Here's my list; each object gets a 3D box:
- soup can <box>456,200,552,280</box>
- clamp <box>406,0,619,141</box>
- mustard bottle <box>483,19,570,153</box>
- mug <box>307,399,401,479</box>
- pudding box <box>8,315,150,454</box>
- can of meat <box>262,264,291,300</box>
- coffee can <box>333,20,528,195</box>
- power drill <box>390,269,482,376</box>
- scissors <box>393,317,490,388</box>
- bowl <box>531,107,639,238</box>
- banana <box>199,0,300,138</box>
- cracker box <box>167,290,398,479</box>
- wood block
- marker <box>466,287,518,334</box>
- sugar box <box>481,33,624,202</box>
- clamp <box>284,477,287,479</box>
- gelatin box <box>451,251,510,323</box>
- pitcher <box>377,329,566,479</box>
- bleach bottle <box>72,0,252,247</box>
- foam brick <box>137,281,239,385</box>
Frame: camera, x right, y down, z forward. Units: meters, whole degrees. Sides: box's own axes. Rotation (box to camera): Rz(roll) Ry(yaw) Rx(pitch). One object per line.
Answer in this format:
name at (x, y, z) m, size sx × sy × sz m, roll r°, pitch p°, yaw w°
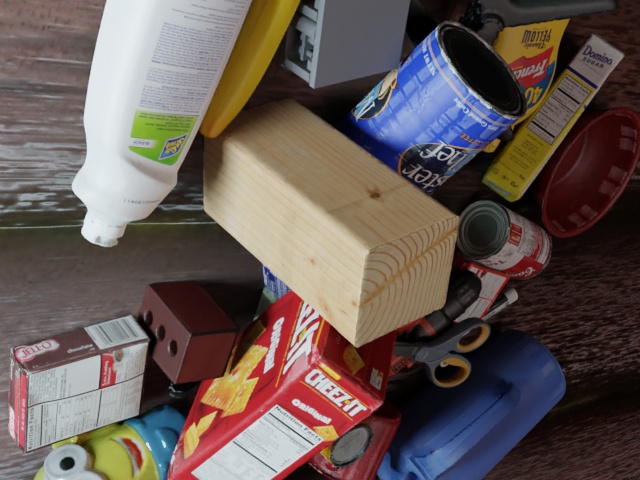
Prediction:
soup can at (0.200, 0.000, 1.160) m, size 0.102 × 0.069 × 0.068 m, roll 21°, pitch 105°, yaw -50°
clamp at (0.150, -0.192, 0.925) m, size 0.209 × 0.036 × 0.165 m, roll 30°, pitch 112°, yaw -32°
mustard bottle at (0.181, -0.171, 1.009) m, size 0.096 × 0.058 × 0.192 m, roll -8°, pitch 127°, yaw -29°
mug at (0.033, 0.210, 1.144) m, size 0.081 × 0.093 × 0.117 m, roll -66°, pitch 165°, yaw 12°
pudding box at (-0.201, 0.119, 0.888) m, size 0.113 × 0.039 × 0.090 m, roll -13°, pitch 131°, yaw -34°
can of meat at (-0.006, 0.001, 0.968) m, size 0.102 × 0.057 × 0.084 m, roll -29°, pitch 139°, yaw -25°
coffee can at (0.088, -0.100, 0.900) m, size 0.102 × 0.103 × 0.141 m, roll 6°, pitch 142°, yaw -47°
power drill at (0.074, 0.067, 1.083) m, size 0.184 × 0.057 × 0.187 m, roll -41°, pitch 144°, yaw -2°
scissors at (0.117, 0.102, 1.101) m, size 0.096 × 0.016 × 0.201 m, roll -50°, pitch 142°, yaw 2°
bowl at (0.285, -0.085, 1.185) m, size 0.161 × 0.055 × 0.162 m, roll -26°, pitch 136°, yaw -28°
banana at (-0.046, -0.162, 0.788) m, size 0.069 × 0.037 × 0.198 m, roll -50°, pitch 172°, yaw -48°
cracker box at (-0.029, 0.115, 0.896) m, size 0.072 × 0.164 × 0.214 m, roll 37°, pitch 125°, yaw -15°
wood block at (0.001, -0.022, 0.835) m, size 0.090 × 0.206 × 0.090 m, roll -21°, pitch 133°, yaw -31°
marker at (0.184, 0.092, 1.260) m, size 0.121 × 0.020 × 0.020 m, roll -31°, pitch 138°, yaw -22°
sugar box at (0.233, -0.122, 1.084) m, size 0.176 × 0.048 × 0.093 m, roll -56°, pitch 175°, yaw 4°
clamp at (-0.079, 0.268, 1.128) m, size 0.171 × 0.039 × 0.120 m, roll -43°, pitch 142°, yaw -9°
gelatin box at (0.164, 0.056, 1.203) m, size 0.089 × 0.030 × 0.073 m, roll 16°, pitch 109°, yaw -49°
pitcher at (0.179, 0.211, 1.259) m, size 0.242 × 0.149 × 0.145 m, roll -35°, pitch 129°, yaw -23°
bleach bottle at (-0.125, -0.108, 0.759) m, size 0.102 × 0.068 × 0.251 m, roll 2°, pitch 121°, yaw -44°
foam brick at (-0.114, 0.077, 0.907) m, size 0.051 × 0.078 × 0.053 m, roll -3°, pitch 122°, yaw -40°
